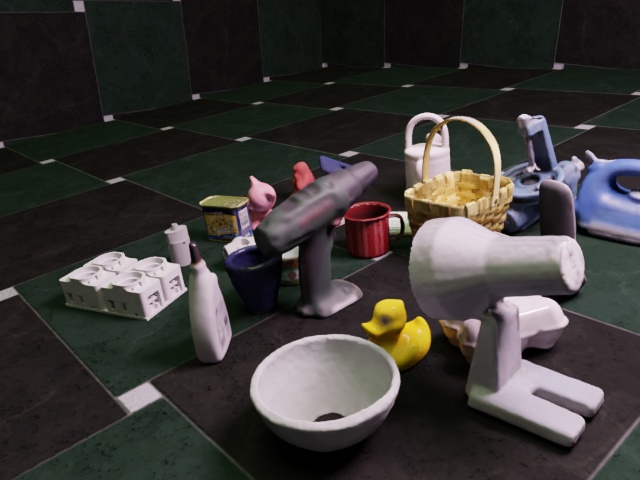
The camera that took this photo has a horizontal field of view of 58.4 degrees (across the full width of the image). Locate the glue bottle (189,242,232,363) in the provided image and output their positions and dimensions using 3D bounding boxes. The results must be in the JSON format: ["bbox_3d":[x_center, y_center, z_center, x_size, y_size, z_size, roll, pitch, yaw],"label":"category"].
[{"bbox_3d":[-0.159,0.081,0.796,0.037,0.173,0.078,-3,24,8],"label":"glue bottle"}]

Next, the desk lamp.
[{"bbox_3d":[0.208,0.084,0.641,0.202,0.214,0.118,15,32,40],"label":"desk lamp"}]

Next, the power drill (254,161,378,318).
[{"bbox_3d":[0.008,0.003,0.884,0.230,0.209,0.075,-25,29,-35],"label":"power drill"}]

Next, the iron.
[{"bbox_3d":[0.570,-0.074,0.992,0.119,0.141,0.257,-27,31,-38],"label":"iron"}]

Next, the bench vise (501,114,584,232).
[{"bbox_3d":[0.415,-0.142,1.089,0.121,0.220,0.208,14,31,39],"label":"bench vise"}]

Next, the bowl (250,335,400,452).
[{"bbox_3d":[0.008,0.182,0.646,0.167,0.075,0.167,-6,24,3],"label":"bowl"}]

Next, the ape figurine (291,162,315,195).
[{"bbox_3d":[-0.042,-0.143,1.373,0.076,0.092,0.078,-2,24,10],"label":"ape figurine"}]

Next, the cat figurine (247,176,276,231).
[{"bbox_3d":[-0.131,-0.088,1.239,0.067,0.118,0.127,-13,24,-13],"label":"cat figurine"}]

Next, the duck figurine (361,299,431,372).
[{"bbox_3d":[0.097,0.117,0.754,0.105,0.086,0.077,-18,26,-23],"label":"duck figurine"}]

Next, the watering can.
[{"bbox_3d":[0.236,-0.187,1.272,0.101,0.194,0.172,-7,24,1],"label":"watering can"}]

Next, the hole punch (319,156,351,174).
[{"bbox_3d":[0.047,-0.160,1.389,0.101,0.091,0.108,-7,24,-1],"label":"hole punch"}]

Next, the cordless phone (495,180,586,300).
[{"bbox_3d":[0.324,-0.011,0.862,0.094,0.185,0.147,-20,27,-27],"label":"cordless phone"}]

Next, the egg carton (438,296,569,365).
[{"bbox_3d":[0.240,0.107,0.759,0.150,0.069,0.107,-12,24,-13],"label":"egg carton"}]

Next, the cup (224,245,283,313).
[{"bbox_3d":[-0.098,0.061,0.923,0.091,0.095,0.118,-2,24,11],"label":"cup"}]
